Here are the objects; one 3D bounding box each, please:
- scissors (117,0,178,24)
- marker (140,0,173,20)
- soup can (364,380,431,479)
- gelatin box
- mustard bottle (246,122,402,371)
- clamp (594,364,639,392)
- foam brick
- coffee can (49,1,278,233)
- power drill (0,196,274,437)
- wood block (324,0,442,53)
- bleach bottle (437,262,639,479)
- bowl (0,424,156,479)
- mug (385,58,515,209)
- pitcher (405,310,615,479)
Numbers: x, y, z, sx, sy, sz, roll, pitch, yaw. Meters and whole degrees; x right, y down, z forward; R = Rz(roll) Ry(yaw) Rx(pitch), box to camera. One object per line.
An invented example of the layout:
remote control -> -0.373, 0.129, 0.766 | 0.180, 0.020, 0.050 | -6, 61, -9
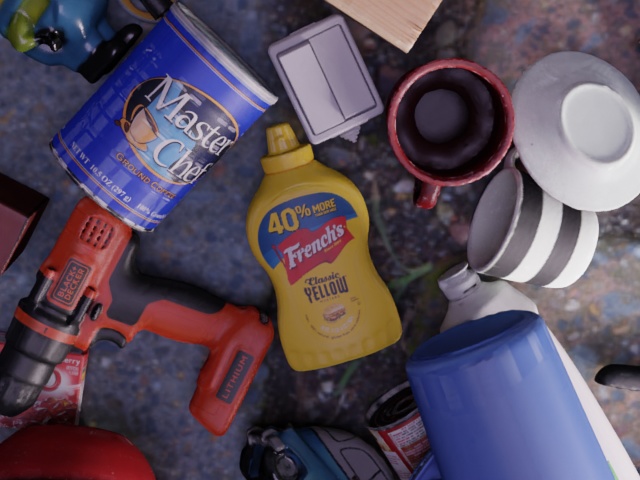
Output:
scissors -> -0.177, -0.230, 0.805 | 0.201, 0.016, 0.096 | 18, 101, -5
marker -> -0.153, -0.211, 0.790 | 0.020, 0.020, 0.121 | -41, 101, 7
soup can -> 0.091, 0.172, 0.872 | 0.068, 0.068, 0.102 | -32, 102, 5
gelatin box -> -0.238, 0.117, 0.870 | 0.089, 0.030, 0.073 | 10, 101, -4
mustard bottle -> -0.005, 0.001, 0.837 | 0.096, 0.058, 0.191 | -17, 102, 3
clamp -> 0.341, 0.130, 0.885 | 0.210, 0.036, 0.164 | -34, 100, 3
foam brick -> -0.248, -0.014, 0.817 | 0.051, 0.078, 0.053 | 28, 100, -9
coffee can -> -0.115, -0.090, 0.792 | 0.102, 0.103, 0.140 | 43, 98, -10
power drill -> -0.145, 0.082, 0.833 | 0.187, 0.057, 0.184 | 27, 92, -15
wood block -> -0.001, -0.231, 0.772 | 0.206, 0.090, 0.091 | 32, 100, -8
bleach bottle -> 0.166, 0.133, 0.870 | 0.102, 0.068, 0.251 | -32, 98, 8
bowl -> -0.198, 0.183, 0.844 | 0.162, 0.162, 0.055 | 3, 66, -2
mug -> 0.091, -0.081, 0.810 | 0.093, 0.081, 0.117 | 10, 102, -4
pitcher -> 0.144, 0.184, 0.791 | 0.149, 0.145, 0.243 | -24, 94, -23
